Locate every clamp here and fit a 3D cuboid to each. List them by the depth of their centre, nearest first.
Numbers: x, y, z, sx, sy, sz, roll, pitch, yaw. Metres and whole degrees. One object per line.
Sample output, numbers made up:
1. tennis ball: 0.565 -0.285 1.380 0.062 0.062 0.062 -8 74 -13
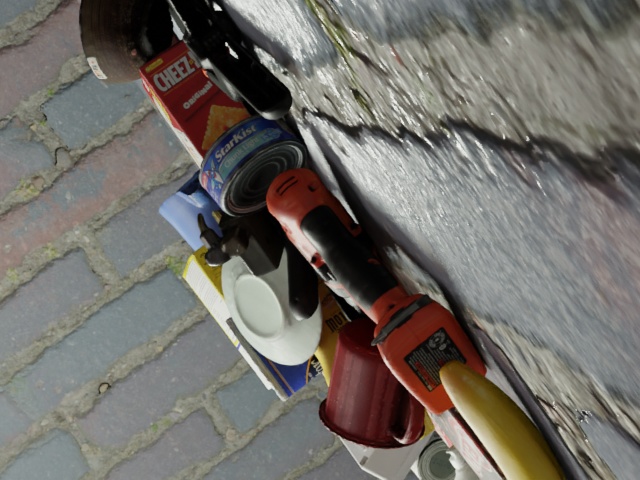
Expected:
1. clamp: -0.073 -0.140 0.780 0.164 0.036 0.210 54 177 5
2. clamp: -0.006 0.001 0.938 0.120 0.039 0.171 32 -141 -59

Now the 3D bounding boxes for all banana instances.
1. banana: 0.140 0.163 0.759 0.070 0.037 0.197 9 138 40

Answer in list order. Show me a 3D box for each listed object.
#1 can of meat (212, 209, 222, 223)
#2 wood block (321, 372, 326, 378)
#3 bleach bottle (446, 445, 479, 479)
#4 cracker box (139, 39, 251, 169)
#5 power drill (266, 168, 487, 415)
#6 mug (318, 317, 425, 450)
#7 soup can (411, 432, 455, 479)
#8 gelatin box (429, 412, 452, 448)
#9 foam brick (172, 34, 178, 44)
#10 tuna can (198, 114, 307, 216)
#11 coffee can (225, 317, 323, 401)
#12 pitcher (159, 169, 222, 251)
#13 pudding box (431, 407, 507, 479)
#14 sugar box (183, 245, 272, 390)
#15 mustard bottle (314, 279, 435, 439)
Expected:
1. can of meat: -0.074 -0.032 1.221 0.057 0.084 0.102 54 175 -3
2. wood block: 0.009 0.082 1.194 0.206 0.090 0.091 55 174 -5
3. bleach bottle: 0.207 0.305 1.041 0.251 0.068 0.102 56 174 4
4. cracker box: -0.088 -0.091 1.050 0.213 0.072 0.164 55 175 -7
5. power drill: 0.046 0.045 0.810 0.188 0.057 0.184 47 179 44
6. mug: 0.055 0.122 0.891 0.117 0.093 0.081 -132 47 -59
7. soup can: 0.135 0.258 1.313 0.068 0.068 0.102 56 175 -17
8. gelatin box: 0.130 0.185 1.113 0.073 0.030 0.089 50 173 38
9. foam brick: -0.193 -0.222 1.223 0.051 0.053 0.078 56 175 -23
10. tuna can: -0.053 -0.060 0.861 0.034 0.086 0.086 50 174 24
11. coffee can: -0.011 0.083 1.093 0.103 0.140 0.103 53 175 7
12. pitcher: -0.078 0.010 1.356 0.243 0.149 0.145 51 141 1
13. pudding box: 0.132 0.160 0.882 0.090 0.039 0.113 53 174 20
14. sugar box: -0.090 0.087 1.254 0.176 0.048 0.093 50 159 6
15. mustard bottle: 0.042 0.104 0.998 0.192 0.096 0.058 53 173 14
